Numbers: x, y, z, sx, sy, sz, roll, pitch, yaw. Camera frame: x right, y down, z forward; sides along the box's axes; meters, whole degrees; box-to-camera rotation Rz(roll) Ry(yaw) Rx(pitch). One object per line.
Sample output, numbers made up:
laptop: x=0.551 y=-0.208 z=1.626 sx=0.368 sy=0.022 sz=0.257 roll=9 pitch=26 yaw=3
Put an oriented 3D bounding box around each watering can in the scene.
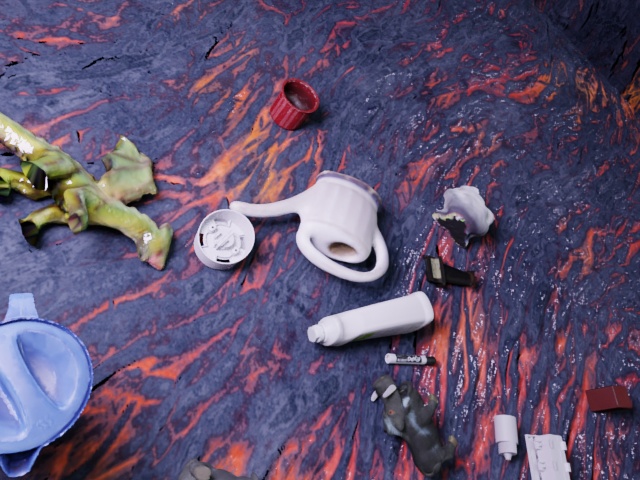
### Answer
watering can: x=0.003 y=-0.052 z=1.040 sx=0.345 sy=0.102 sz=0.230 roll=30 pitch=51 yaw=-16

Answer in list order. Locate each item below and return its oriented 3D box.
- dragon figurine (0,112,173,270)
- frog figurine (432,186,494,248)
dragon figurine: x=-0.393 y=-0.114 z=0.857 sx=0.411 sy=0.120 sz=0.246 roll=54 pitch=33 yaw=3
frog figurine: x=0.371 y=-0.082 z=1.283 sx=0.138 sy=0.120 sz=0.162 roll=35 pitch=60 yaw=14
